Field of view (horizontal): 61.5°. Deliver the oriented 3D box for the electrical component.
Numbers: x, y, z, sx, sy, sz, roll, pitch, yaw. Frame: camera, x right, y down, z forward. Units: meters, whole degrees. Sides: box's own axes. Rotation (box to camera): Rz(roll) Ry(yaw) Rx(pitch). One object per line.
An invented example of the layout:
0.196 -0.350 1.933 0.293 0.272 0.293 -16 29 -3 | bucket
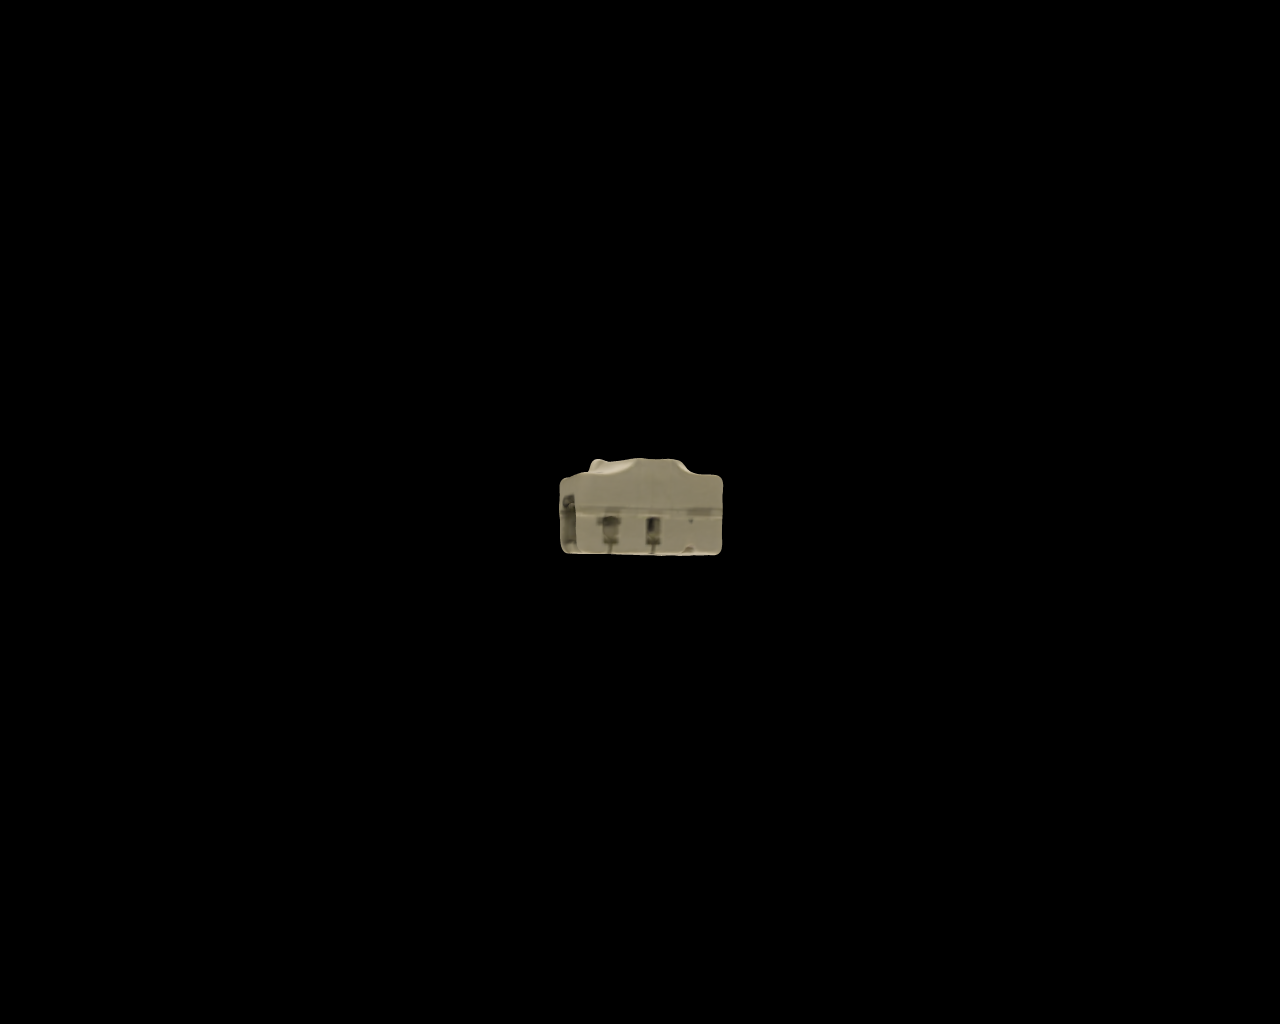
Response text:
0.001 -0.003 0.650 0.089 0.055 0.050 1 -4 -20 | electrical component
